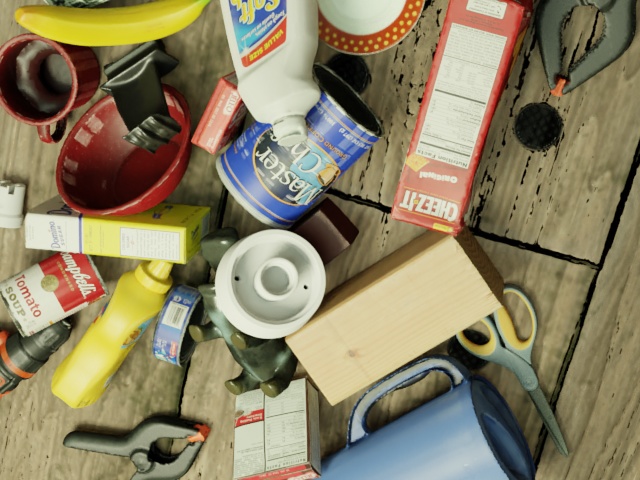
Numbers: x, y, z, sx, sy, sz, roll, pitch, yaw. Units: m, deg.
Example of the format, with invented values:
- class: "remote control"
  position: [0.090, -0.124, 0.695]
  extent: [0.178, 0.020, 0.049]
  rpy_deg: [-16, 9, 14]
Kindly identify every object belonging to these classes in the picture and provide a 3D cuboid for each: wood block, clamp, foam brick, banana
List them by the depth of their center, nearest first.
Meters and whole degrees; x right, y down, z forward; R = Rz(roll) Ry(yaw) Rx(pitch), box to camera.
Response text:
- class: "clamp"
  position: [0.253, -0.240, 1.003]
  extent: [0.164, 0.036, 0.210]
  rpy_deg: [28, 110, 3]
- class: "banana"
  position: [-0.202, -0.223, 1.066]
  extent: [0.197, 0.070, 0.037]
  rpy_deg: [-12, 61, -15]
- class: "wood block"
  position: [0.078, 0.071, 1.099]
  extent: [0.206, 0.090, 0.091]
  rpy_deg: [-33, 98, 18]
- class: "foam brick"
  position: [-0.007, 0.001, 1.115]
  extent: [0.078, 0.053, 0.051]
  rpy_deg: [-38, 95, 18]
- class: "clamp"
  position: [-0.212, 0.244, 1.234]
  extent: [0.171, 0.039, 0.120]
  rpy_deg: [-33, 102, 12]

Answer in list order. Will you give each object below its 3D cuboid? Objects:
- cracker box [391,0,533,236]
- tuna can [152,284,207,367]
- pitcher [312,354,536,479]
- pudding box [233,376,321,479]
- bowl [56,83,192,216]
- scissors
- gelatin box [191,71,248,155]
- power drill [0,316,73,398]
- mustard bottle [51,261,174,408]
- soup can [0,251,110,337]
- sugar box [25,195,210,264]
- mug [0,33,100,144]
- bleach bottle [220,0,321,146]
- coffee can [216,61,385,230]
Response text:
- class: "cracker box"
  position: [0.135, -0.127, 0.992]
  extent: [0.072, 0.164, 0.214]
  rpy_deg: [17, 108, 8]
- class: "tuna can"
  position: [-0.150, 0.092, 1.153]
  extent: [0.034, 0.086, 0.086]
  rpy_deg: [18, 108, 7]
- class: "pitcher"
  position: [0.091, 0.240, 1.131]
  extent: [0.243, 0.149, 0.145]
  rpy_deg: [-29, 130, 20]
- class: "pudding box"
  position: [-0.047, 0.210, 1.153]
  extent: [0.090, 0.113, 0.039]
  rpy_deg: [-15, 139, 15]
- class: "bowl"
  position: [-0.190, -0.083, 1.101]
  extent: [0.162, 0.162, 0.055]
  rpy_deg: [-21, 144, 16]
- class: "scissors"
  position: [0.202, 0.145, 1.134]
  extent: [0.096, 0.016, 0.202]
  rpy_deg: [-8, 104, 15]
- class: "gelatin box"
  position: [-0.092, -0.131, 1.075]
  extent: [0.030, 0.089, 0.073]
  rpy_deg: [29, 109, 0]
- class: "power drill"
  position: [-0.396, 0.091, 1.217]
  extent: [0.185, 0.057, 0.187]
  rpy_deg: [-38, 95, 16]
- class: "mustard bottle"
  position: [-0.216, 0.091, 1.160]
  extent: [0.058, 0.096, 0.192]
  rpy_deg: [38, 109, 0]
- class: "soup can"
  position: [-0.290, 0.053, 1.158]
  extent: [0.102, 0.069, 0.068]
  rpy_deg: [-28, 100, -13]
- class: "sugar box"
  position: [-0.213, -0.014, 1.131]
  extent: [0.176, 0.093, 0.048]
  rpy_deg: [7, 106, 9]
- class: "mug"
  position: [-0.279, -0.159, 1.109]
  extent: [0.093, 0.081, 0.117]
  rpy_deg: [1, 106, 11]
- class: "bleach bottle"
  position: [-0.040, -0.213, 1.002]
  extent: [0.103, 0.068, 0.251]
  rpy_deg: [-16, 76, 20]
- class: "coffee can"
  position: [-0.020, -0.093, 1.065]
  extent: [0.103, 0.102, 0.140]
  rpy_deg: [45, 109, -4]
